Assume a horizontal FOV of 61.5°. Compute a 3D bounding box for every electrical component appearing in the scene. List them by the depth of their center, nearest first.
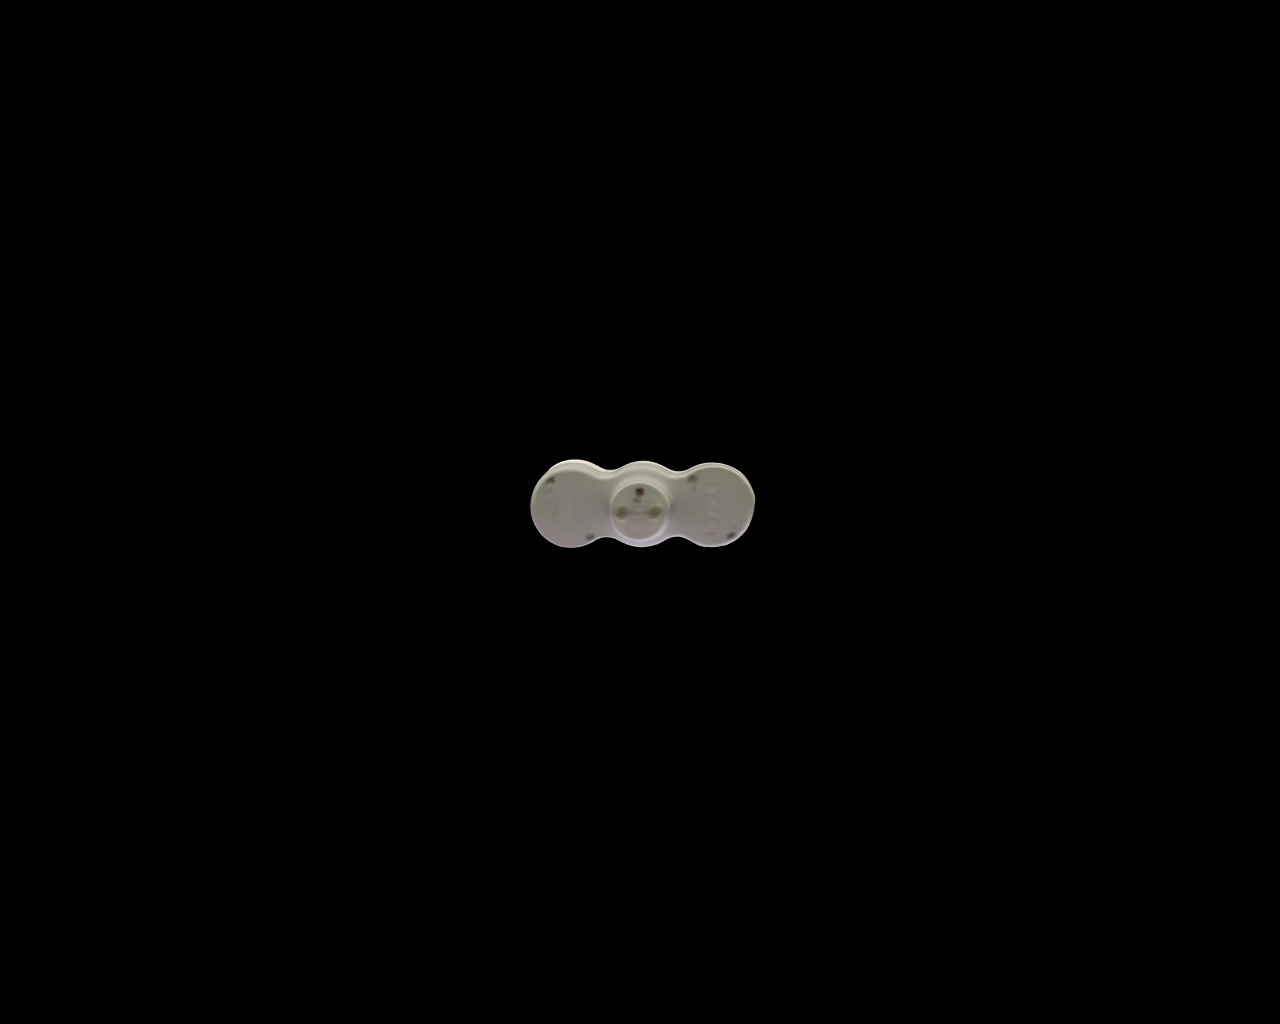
[{"bbox_3d":[0.001,-0.003,0.650,0.138,0.052,0.074,1,8,5],"label":"electrical component"}]
